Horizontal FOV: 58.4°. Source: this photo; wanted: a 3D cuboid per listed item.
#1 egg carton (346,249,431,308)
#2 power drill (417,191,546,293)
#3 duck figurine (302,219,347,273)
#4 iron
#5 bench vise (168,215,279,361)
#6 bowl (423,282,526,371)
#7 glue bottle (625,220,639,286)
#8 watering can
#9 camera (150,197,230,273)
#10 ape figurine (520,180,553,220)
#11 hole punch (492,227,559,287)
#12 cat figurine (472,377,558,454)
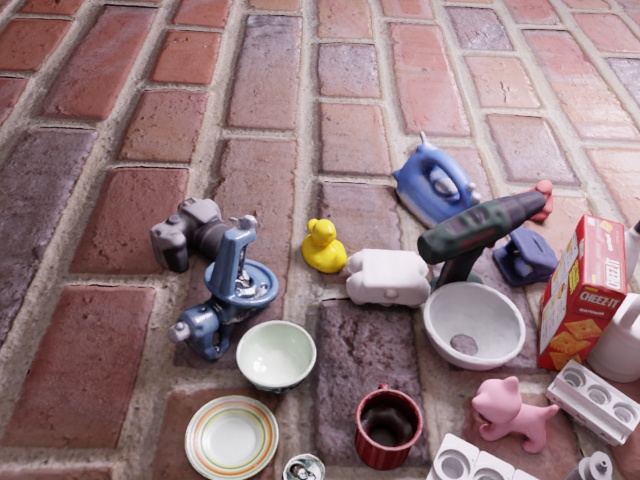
[{"bbox_3d":[0.121,0.071,1.024,0.150,0.069,0.107,3,45,-2],"label":"egg carton"},{"bbox_3d":[0.267,0.018,0.992,0.230,0.208,0.075,-16,49,-20],"label":"power drill"},{"bbox_3d":[0.010,0.004,1.069,0.078,0.086,0.104,-26,53,-27],"label":"duck figurine"},{"bbox_3d":[0.260,-0.102,1.158,0.119,0.141,0.257,-21,51,-24],"label":"iron"},{"bbox_3d":[-0.139,0.078,0.888,0.121,0.220,0.208,18,47,13],"label":"bench vise"},{"bbox_3d":[0.247,0.154,0.950,0.167,0.075,0.167,3,45,-2],"label":"bowl"},{"bbox_3d":[0.549,0.023,1.037,0.037,0.173,0.078,0,45,-5],"label":"glue bottle"},{"bbox_3d":[0.509,0.138,0.905,0.101,0.194,0.172,-33,56,-32],"label":"watering can"},{"bbox_3d":[-0.215,-0.005,1.047,0.136,0.101,0.143,33,52,25],"label":"camera"},{"bbox_3d":[0.455,-0.087,1.195,0.076,0.092,0.077,-20,50,-23],"label":"ape figurine"},{"bbox_3d":[0.395,0.021,1.083,0.101,0.091,0.108,-7,46,-12],"label":"hole punch"},{"bbox_3d":[0.279,0.245,0.832,0.127,0.118,0.067,11,45,6],"label":"cat figurine"}]
